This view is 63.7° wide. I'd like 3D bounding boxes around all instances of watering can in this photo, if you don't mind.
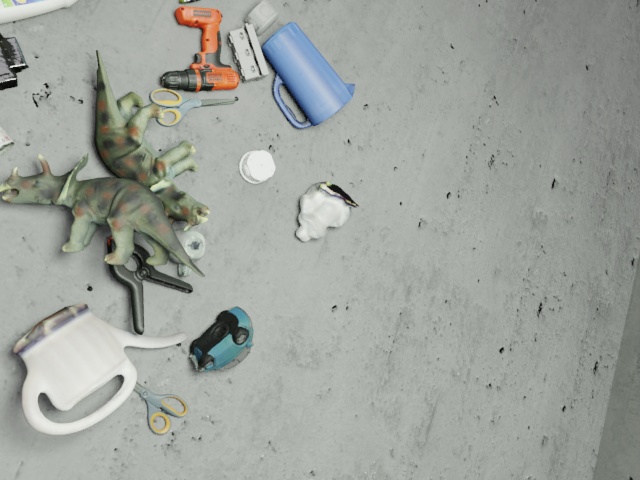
[{"bbox_3d":[-0.446,0.223,1.039,0.224,0.102,0.353,52,39,-2],"label":"watering can"}]

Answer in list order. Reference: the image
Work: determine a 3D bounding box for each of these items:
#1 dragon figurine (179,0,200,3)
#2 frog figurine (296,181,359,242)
[{"bbox_3d":[-0.336,-0.653,1.154,0.416,0.122,0.239,-45,117,-22],"label":"dragon figurine"},{"bbox_3d":[0.004,-0.067,1.331,0.136,0.125,0.157,22,114,-36],"label":"frog figurine"}]
